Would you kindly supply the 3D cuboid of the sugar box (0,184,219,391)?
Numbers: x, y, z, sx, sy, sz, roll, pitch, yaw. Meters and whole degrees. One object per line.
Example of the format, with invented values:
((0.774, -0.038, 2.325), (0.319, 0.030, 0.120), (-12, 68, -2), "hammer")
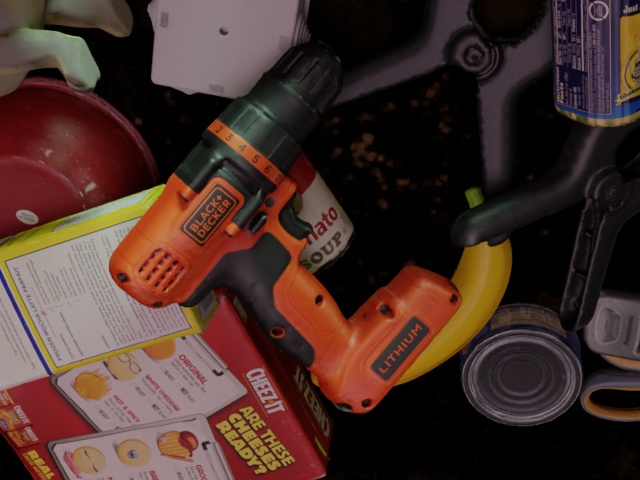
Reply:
((-0.164, 0.035, 0.691), (0.176, 0.048, 0.093), (-16, 106, 19), "sugar box")

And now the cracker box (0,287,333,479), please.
((-0.120, 0.121, 0.786), (0.214, 0.072, 0.164), (-20, 115, 17), "cracker box")

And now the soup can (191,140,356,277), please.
((-0.031, -0.029, 0.692), (0.069, 0.068, 0.102), (-26, 112, 20), "soup can")

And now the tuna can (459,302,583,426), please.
((0.141, 0.089, 0.752), (0.086, 0.033, 0.086), (4, 119, 6), "tuna can")

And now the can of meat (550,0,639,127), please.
((0.175, -0.120, 0.597), (0.102, 0.058, 0.084), (-25, 122, -27), "can of meat")

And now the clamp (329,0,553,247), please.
((0.083, -0.115, 0.645), (0.164, 0.036, 0.210), (26, 115, 1), "clamp")

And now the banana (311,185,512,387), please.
((0.073, 0.053, 0.743), (0.070, 0.037, 0.198), (47, 115, 16), "banana")

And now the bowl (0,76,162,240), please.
((-0.191, -0.026, 0.724), (0.162, 0.055, 0.162), (3, 119, 6), "bowl")

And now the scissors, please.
((0.279, 0.082, 0.738), (0.202, 0.016, 0.096), (-12, 116, 14), "scissors")

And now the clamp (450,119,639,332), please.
((0.159, -0.034, 0.649), (0.120, 0.039, 0.171), (25, 100, -31), "clamp")

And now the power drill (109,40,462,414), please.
((-0.004, 0.001, 0.641), (0.187, 0.057, 0.184), (40, 91, -20), "power drill")
